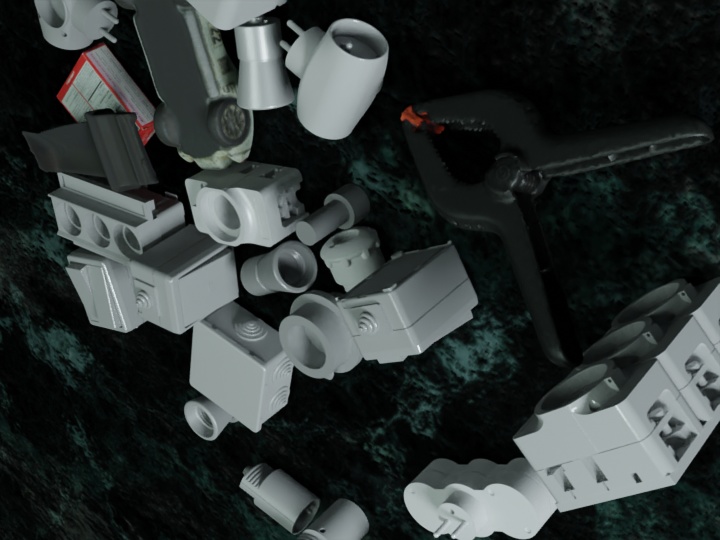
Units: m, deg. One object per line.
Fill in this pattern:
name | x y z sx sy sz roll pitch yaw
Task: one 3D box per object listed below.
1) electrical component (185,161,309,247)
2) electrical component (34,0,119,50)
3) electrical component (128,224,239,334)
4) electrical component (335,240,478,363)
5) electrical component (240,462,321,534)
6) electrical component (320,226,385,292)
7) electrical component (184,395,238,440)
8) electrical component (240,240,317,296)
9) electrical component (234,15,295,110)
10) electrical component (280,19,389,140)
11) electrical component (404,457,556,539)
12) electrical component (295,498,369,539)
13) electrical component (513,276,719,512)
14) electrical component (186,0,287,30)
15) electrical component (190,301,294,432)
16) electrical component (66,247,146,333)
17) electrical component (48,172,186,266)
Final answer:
electrical component | -0.096 -0.055 0.886 0.089 0.056 0.050 13 125 37
electrical component | -0.233 -0.221 0.910 0.079 0.044 0.077 37 136 18
electrical component | -0.157 0.011 0.957 0.061 0.096 0.061 21 130 31
electrical component | 0.033 0.029 0.792 0.062 0.096 0.061 -12 108 46
electrical component | -0.084 0.222 1.073 0.081 0.043 0.043 33 135 23
electrical component | 0.000 0.000 0.844 0.048 0.048 0.062 1 124 43
electrical component | -0.137 0.133 1.053 0.045 0.055 0.045 23 130 30
electrical component | -0.072 0.001 0.915 0.065 0.044 0.044 -13 107 52
electrical component | -0.074 -0.158 0.809 0.044 0.044 0.065 15 121 36
electrical component | -0.026 -0.146 0.767 0.079 0.044 0.077 42 138 13
electrical component | 0.088 0.193 0.870 0.138 0.074 0.052 -11 109 46
electrical component | -0.033 0.258 1.021 0.043 0.081 0.043 23 131 30
electrical component | 0.170 0.069 0.651 0.061 0.150 0.089 55 139 -3
electrical component | -0.101 -0.233 0.753 0.113 0.078 0.057 45 141 11
electrical component | -0.109 0.087 1.000 0.100 0.048 0.099 32 134 23
electrical component | -0.243 0.020 1.070 0.062 0.061 0.096 9 122 39
electrical component | -0.224 -0.049 1.003 0.121 0.063 0.078 20 129 33
